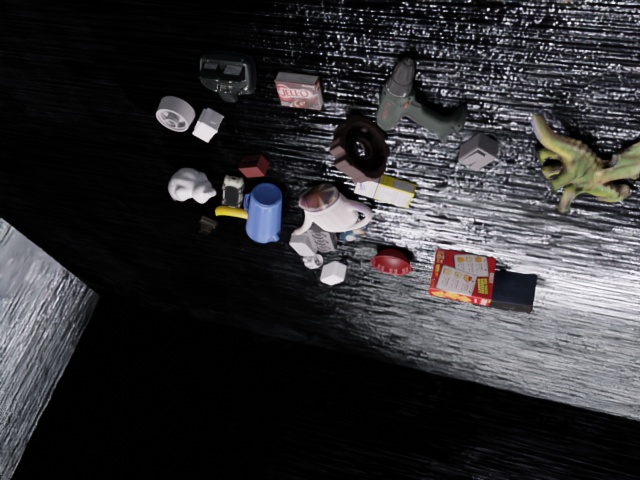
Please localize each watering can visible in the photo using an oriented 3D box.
[{"bbox_3d":[0.005,-0.089,1.771,0.346,0.106,0.221,-9,143,33],"label":"watering can"}]

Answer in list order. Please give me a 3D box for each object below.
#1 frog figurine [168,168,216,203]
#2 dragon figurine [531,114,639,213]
[{"bbox_3d":[-0.451,-0.187,1.814,0.160,0.139,0.120,18,131,42],"label":"frog figurine"},{"bbox_3d":[0.659,-0.194,1.236,0.241,0.125,0.403,-17,143,22],"label":"dragon figurine"}]
